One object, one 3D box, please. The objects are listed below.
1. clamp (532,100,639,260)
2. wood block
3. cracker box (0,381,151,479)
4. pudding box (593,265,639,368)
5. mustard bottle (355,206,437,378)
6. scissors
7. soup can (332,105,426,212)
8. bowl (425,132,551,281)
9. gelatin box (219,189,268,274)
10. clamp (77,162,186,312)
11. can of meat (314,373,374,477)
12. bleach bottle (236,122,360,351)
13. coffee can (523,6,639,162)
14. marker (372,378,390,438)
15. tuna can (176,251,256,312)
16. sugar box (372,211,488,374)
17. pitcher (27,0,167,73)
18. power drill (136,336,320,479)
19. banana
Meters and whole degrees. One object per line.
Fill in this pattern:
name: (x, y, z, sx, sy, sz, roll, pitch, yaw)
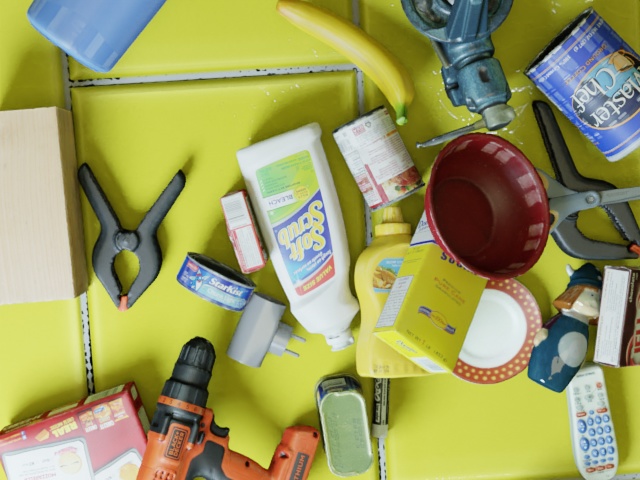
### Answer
clamp: (0.285, -0.050, 1.218, 0.210, 0.036, 0.164, 27, 94, 0)
wood block: (-0.316, -0.038, 1.177, 0.091, 0.090, 0.206, -5, 94, -2)
cracker box: (-0.252, 0.287, 1.212, 0.164, 0.072, 0.214, -20, 95, 0)
pudding box: (0.353, 0.086, 1.207, 0.089, 0.039, 0.113, 2, 93, -45)
mustard bottle: (0.085, 0.057, 1.200, 0.096, 0.058, 0.191, 1, 84, -27)
scissors: (0.287, -0.061, 1.190, 0.202, 0.016, 0.096, -24, 89, 4)
soup can: (0.065, -0.091, 1.194, 0.068, 0.068, 0.102, -27, 94, 0)
bowl: (0.168, -0.032, 1.146, 0.161, 0.055, 0.162, 7, 75, -28)
gelatin box: (-0.085, -0.011, 1.193, 0.030, 0.073, 0.089, -17, 95, 0)
clamp: (-0.207, -0.006, 1.208, 0.120, 0.039, 0.171, -4, 98, 4)
can of meat: (0.027, 0.209, 1.207, 0.057, 0.084, 0.102, -9, 94, -1)
bleach bottle: (-0.008, 0.001, 1.202, 0.102, 0.068, 0.251, -19, 96, 4)
coffee can: (0.310, -0.171, 1.177, 0.140, 0.103, 0.103, 44, 92, -4)
marker: (0.072, 0.168, 1.237, 0.020, 0.020, 0.121, 3, 94, -2)
tuna can: (-0.116, 0.047, 1.190, 0.086, 0.086, 0.034, 27, 94, -3)
sugar box: (0.132, 0.049, 1.168, 0.093, 0.048, 0.176, 36, 66, -25)
pitcher: (-0.213, -0.311, 1.142, 0.149, 0.144, 0.243, 40, 96, 29)
power drill: (-0.098, 0.218, 1.189, 0.187, 0.057, 0.184, 22, 79, -19)
banana: (0.039, -0.210, 1.187, 0.198, 0.069, 0.037, 42, 122, 7)
